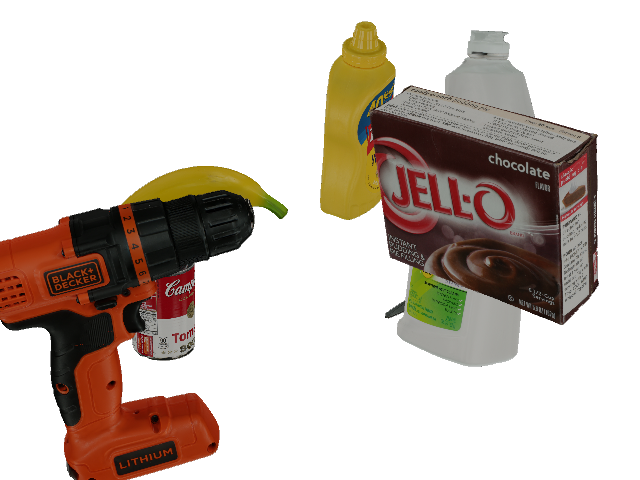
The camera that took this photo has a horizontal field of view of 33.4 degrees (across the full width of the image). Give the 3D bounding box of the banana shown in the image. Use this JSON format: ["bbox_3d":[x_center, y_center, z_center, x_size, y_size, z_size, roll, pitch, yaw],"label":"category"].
[{"bbox_3d":[-0.126,-0.023,0.916,0.198,0.069,0.037,-15,15,29],"label":"banana"}]

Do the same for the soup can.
[{"bbox_3d":[-0.166,0.067,1.122,0.068,0.102,0.068,2,23,-1],"label":"soup can"}]

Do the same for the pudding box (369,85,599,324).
[{"bbox_3d":[0.080,-0.020,0.524,0.114,0.090,0.039,20,45,38],"label":"pudding box"}]

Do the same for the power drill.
[{"bbox_3d":[-0.121,0.064,0.706,0.184,0.187,0.057,-14,27,-7],"label":"power drill"}]

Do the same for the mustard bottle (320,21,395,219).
[{"bbox_3d":[0.038,-0.120,1.025,0.058,0.192,0.096,21,42,22],"label":"mustard bottle"}]

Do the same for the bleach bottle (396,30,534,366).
[{"bbox_3d":[0.116,-0.035,0.829,0.067,0.251,0.103,-7,16,-35],"label":"bleach bottle"}]

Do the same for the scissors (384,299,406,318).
[{"bbox_3d":[0.127,0.044,1.256,0.201,0.016,0.096,-10,40,-35],"label":"scissors"}]
